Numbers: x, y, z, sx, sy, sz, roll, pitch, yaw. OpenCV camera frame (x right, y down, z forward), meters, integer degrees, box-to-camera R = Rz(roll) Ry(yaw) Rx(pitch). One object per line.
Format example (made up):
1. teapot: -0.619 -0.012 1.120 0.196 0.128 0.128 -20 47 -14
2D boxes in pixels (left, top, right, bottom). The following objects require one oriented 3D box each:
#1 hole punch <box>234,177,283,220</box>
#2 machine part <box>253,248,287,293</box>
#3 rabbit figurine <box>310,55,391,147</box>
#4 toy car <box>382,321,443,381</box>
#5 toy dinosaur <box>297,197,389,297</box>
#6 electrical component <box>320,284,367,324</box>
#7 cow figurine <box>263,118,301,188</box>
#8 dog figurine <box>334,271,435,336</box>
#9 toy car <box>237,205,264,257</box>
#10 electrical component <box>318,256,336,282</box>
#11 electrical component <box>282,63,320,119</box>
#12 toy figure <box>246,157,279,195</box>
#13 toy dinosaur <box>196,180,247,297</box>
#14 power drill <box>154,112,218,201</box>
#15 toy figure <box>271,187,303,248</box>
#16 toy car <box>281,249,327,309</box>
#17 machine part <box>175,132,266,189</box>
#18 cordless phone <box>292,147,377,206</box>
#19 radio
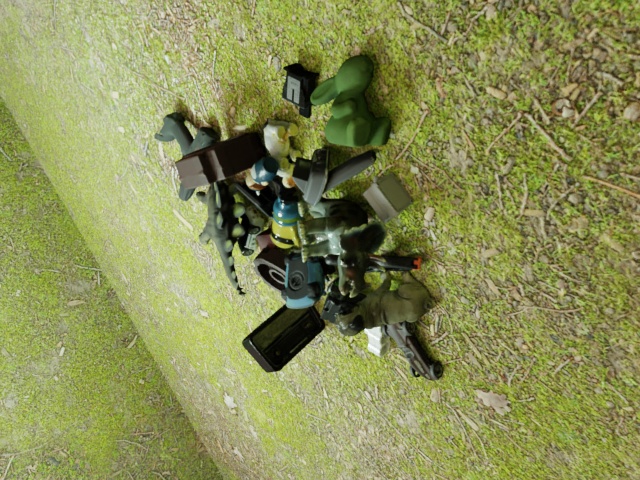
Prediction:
1. hole punch: -0.154 -0.131 1.452 0.142 0.092 0.115 38 172 20
2. machine part: -0.111 0.094 1.543 0.179 0.056 0.179 27 153 15
3. rabbit figurine: 0.066 -0.278 1.069 0.159 0.121 0.170 23 115 47
4. toy car: 0.227 0.274 1.326 0.089 0.053 0.202 -16 110 50
5. toy dinosaur: 0.047 -0.032 1.211 0.405 0.192 0.131 -93 -1 -64
6. electrical component: 0.066 0.181 1.391 0.115 0.058 0.134 19 146 2
7. cow figurine: -0.099 -0.213 1.322 0.098 0.068 0.167 27 132 42
8. dog figurine: 0.147 0.167 1.229 0.172 0.190 0.121 -5 113 49
9. toy car: -0.213 -0.023 1.611 0.073 0.056 0.201 59 149 25
10. electrical component: 0.013 0.072 1.455 0.063 0.021 0.094 -7 111 51
11. electrical component: -0.045 -0.323 1.191 0.075 0.048 0.119 37 139 26
12. toy figure: -0.148 -0.159 1.324 0.058 0.064 0.154 29 155 -16
13. toy dinosaur: -0.280 -0.045 1.546 0.198 0.105 0.471 -43 58 57
14. power drill: -0.403 -0.259 1.580 0.207 0.086 0.232 52 120 28
15. toy figure: -0.088 -0.056 1.411 0.089 0.082 0.180 10 138 11
16. toy car: -0.035 0.106 1.420 0.109 0.102 0.161 -11 70 29
17. machine part: -0.258 -0.209 1.397 0.202 0.201 0.087 0 115 50
18. cordless phone: 0.037 -0.166 1.188 0.184 0.147 0.088 -25 117 18
19. radio: -0.101 0.273 1.570 0.131 0.229 0.073 55 149 -4
